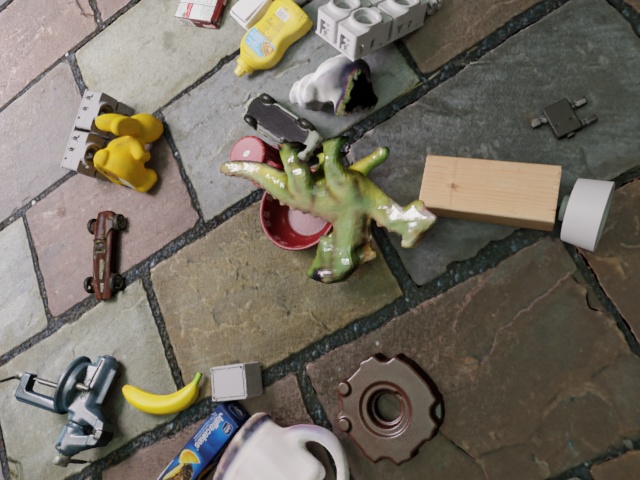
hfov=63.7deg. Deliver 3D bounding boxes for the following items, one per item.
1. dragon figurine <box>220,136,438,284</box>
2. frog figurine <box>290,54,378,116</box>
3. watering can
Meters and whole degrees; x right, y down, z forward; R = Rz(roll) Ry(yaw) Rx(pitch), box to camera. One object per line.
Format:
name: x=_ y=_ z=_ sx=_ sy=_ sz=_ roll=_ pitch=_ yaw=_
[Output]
dragon figurine: x=0.003 y=-0.045 z=0.892 sx=0.409 sy=0.122 sz=0.244 roll=-5 pitch=85 yaw=27
frog figurine: x=0.016 y=-0.303 z=0.992 sx=0.161 sy=0.120 sz=0.139 roll=28 pitch=58 yaw=33
watering can: x=-0.095 y=0.452 z=0.875 sx=0.226 sy=0.103 sz=0.347 roll=34 pitch=92 yaw=25
